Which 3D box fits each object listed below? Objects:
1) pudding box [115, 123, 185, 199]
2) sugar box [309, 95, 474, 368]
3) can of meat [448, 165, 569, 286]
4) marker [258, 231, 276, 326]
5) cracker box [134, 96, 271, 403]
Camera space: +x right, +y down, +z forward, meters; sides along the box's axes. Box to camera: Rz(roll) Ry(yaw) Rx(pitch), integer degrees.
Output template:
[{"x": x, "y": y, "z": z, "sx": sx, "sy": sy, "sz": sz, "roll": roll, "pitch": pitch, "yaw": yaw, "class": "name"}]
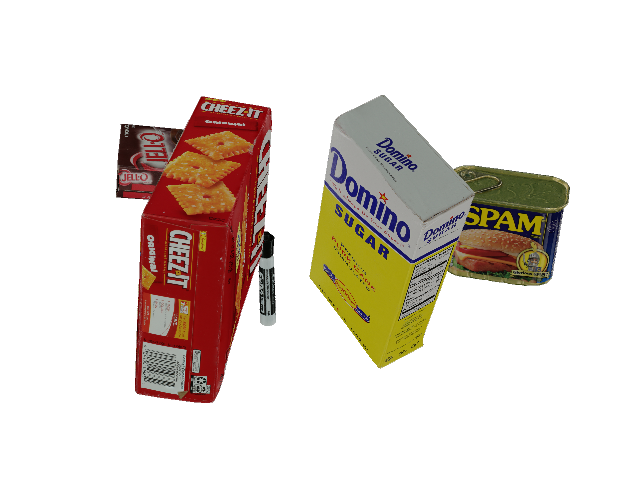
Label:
[{"x": -0.155, "y": -0.077, "z": 1.055, "sx": 0.090, "sy": 0.039, "sz": 0.113, "roll": 5, "pitch": 25, "yaw": -11, "class": "pudding box"}, {"x": 0.039, "y": 0.000, "z": 0.693, "sx": 0.048, "sy": 0.093, "sz": 0.176, "roll": -28, "pitch": -28, "yaw": -21, "class": "sugar box"}, {"x": 0.159, "y": -0.012, "z": 0.930, "sx": 0.102, "sy": 0.084, "sz": 0.057, "roll": 9, "pitch": 33, "yaw": 11, "class": "can of meat"}, {"x": -0.061, "y": 0.043, "z": 1.206, "sx": 0.020, "sy": 0.121, "sz": 0.020, "roll": 0, "pitch": 32, "yaw": 0, "class": "marker"}, {"x": -0.090, "y": 0.002, "z": 0.863, "sx": 0.072, "sy": 0.164, "sz": 0.213, "roll": 9, "pitch": 31, "yaw": 2, "class": "cracker box"}]
